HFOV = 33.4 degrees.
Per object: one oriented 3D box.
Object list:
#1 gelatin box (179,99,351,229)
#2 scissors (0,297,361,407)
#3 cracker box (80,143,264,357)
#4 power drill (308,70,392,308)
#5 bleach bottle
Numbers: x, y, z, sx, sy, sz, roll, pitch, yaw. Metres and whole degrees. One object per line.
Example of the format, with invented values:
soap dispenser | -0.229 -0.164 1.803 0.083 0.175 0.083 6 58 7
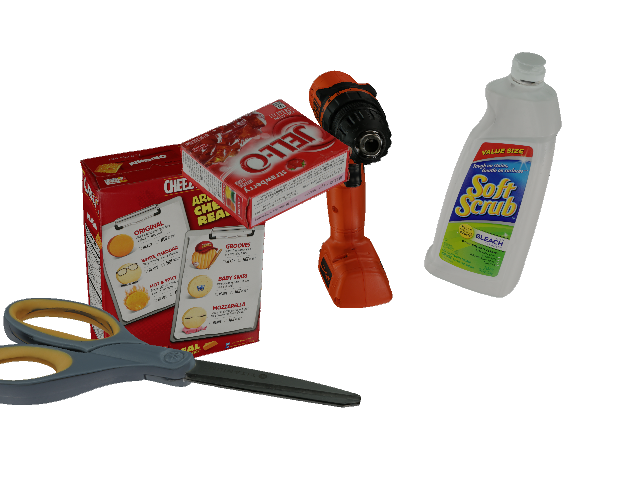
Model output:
gelatin box | -0.036 -0.052 0.701 0.089 0.030 0.073 -28 50 -30
scissors | -0.090 0.069 0.529 0.202 0.016 0.096 16 30 27
cracker box | -0.140 0.015 1.025 0.164 0.214 0.072 -12 35 -25
power drill | 0.029 -0.041 0.912 0.057 0.188 0.184 -4 21 -6
bleach bottle | 0.172 -0.067 1.046 0.103 0.251 0.068 21 38 19
